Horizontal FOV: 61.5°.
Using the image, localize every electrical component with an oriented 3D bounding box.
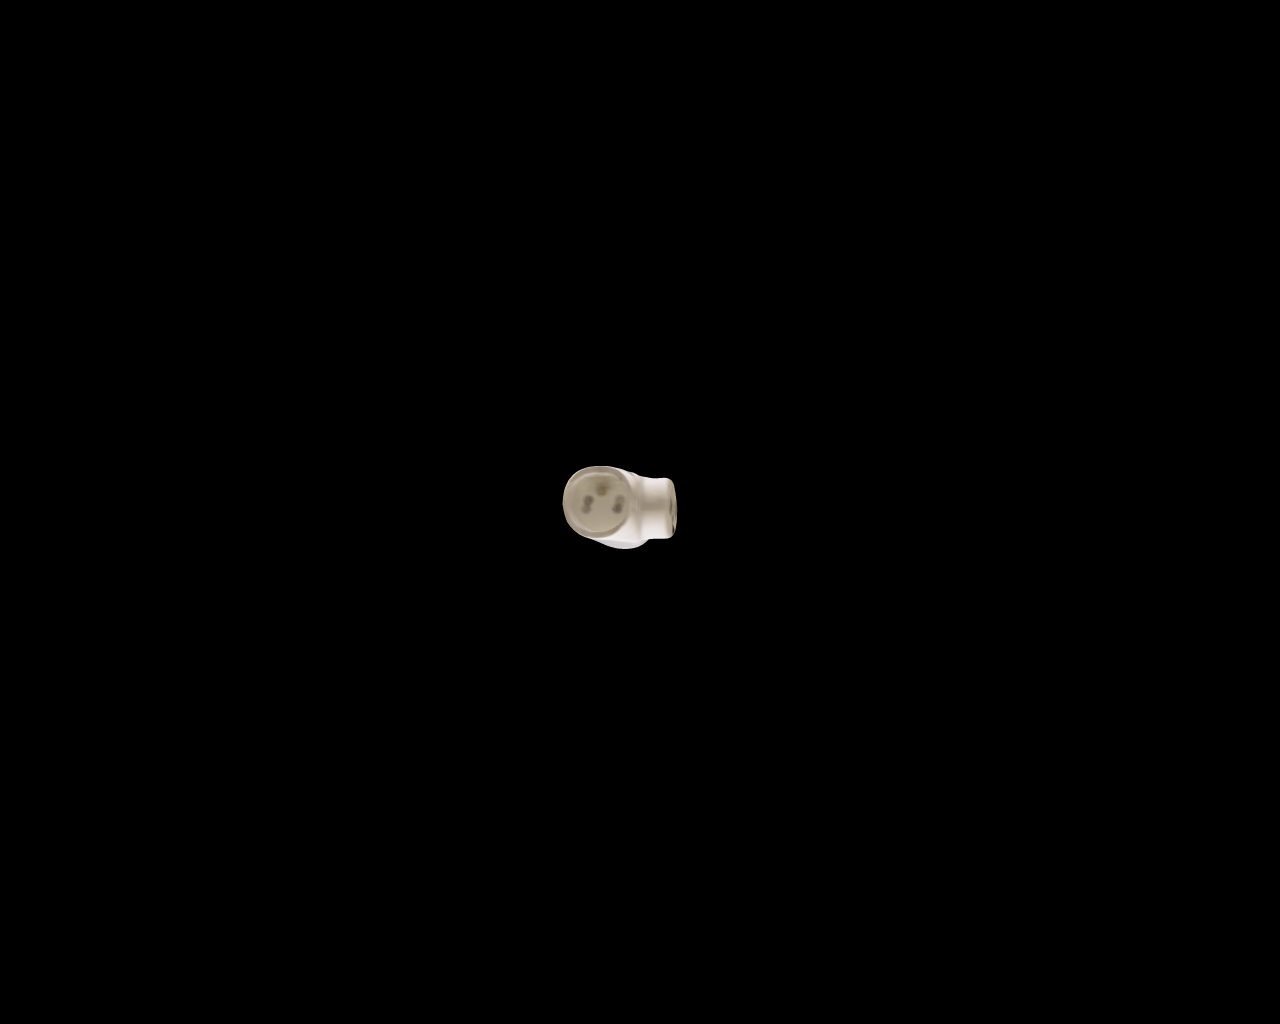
[{"bbox_3d":[0.001,-0.003,0.650,0.079,0.044,0.077,-1,-7,11],"label":"electrical component"}]
